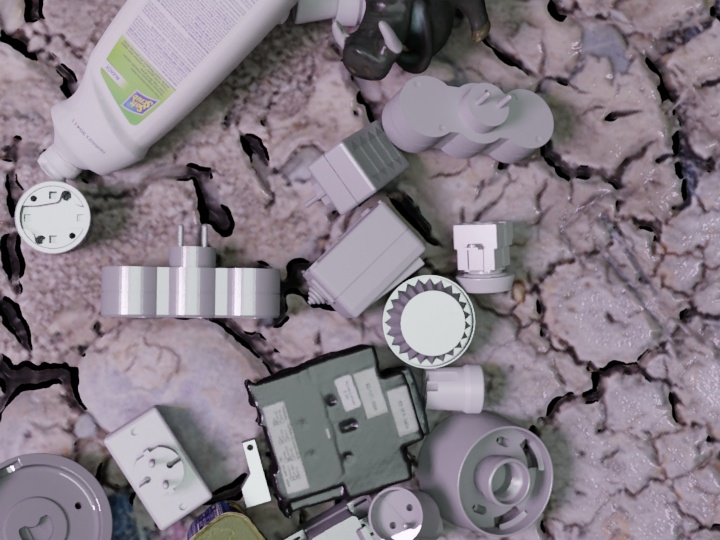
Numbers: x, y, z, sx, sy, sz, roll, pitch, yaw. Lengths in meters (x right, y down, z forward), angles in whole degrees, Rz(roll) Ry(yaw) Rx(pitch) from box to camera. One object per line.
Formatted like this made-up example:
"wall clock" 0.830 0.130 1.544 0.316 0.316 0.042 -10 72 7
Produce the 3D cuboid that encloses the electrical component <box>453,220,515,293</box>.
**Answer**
"electrical component" 0.102 -0.011 0.882 0.048 0.066 0.055 0 96 25

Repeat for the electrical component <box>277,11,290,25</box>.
"electrical component" -0.087 -0.223 0.865 0.062 0.048 0.048 2 87 -3

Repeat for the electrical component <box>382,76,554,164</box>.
"electrical component" 0.095 -0.125 0.862 0.138 0.074 0.052 4 74 -21

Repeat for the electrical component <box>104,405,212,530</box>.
"electrical component" -0.154 0.152 0.820 0.047 0.076 0.083 -33 93 -11

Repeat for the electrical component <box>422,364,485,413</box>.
"electrical component" 0.076 0.097 0.880 0.046 0.040 0.040 1 87 -4

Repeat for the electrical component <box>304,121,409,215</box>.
"electrical component" -0.014 -0.073 0.860 0.076 0.083 0.047 -34 94 28

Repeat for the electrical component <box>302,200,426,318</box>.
"electrical component" 0.000 0.000 0.860 0.096 0.062 0.061 -44 94 -9

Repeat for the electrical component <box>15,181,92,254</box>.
"electrical component" -0.234 -0.039 0.829 0.055 0.047 0.055 0 87 -10

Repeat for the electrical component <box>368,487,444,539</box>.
"electrical component" 0.040 0.196 0.851 0.043 0.081 0.043 -5 75 19

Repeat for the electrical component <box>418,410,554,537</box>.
"electrical component" 0.106 0.167 0.881 0.099 0.064 0.099 -1 93 -24

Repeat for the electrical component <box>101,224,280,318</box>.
"electrical component" -0.132 0.001 0.842 0.138 0.052 0.073 1 87 -10

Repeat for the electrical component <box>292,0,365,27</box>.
"electrical component" -0.025 -0.221 0.875 0.055 0.045 0.045 0 87 -10

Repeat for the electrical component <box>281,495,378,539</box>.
"electrical component" 0.002 0.250 0.848 0.079 0.063 0.121 -28 92 -10

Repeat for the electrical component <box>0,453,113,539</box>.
"electrical component" -0.246 0.196 0.805 0.108 0.060 0.108 9 67 -23
